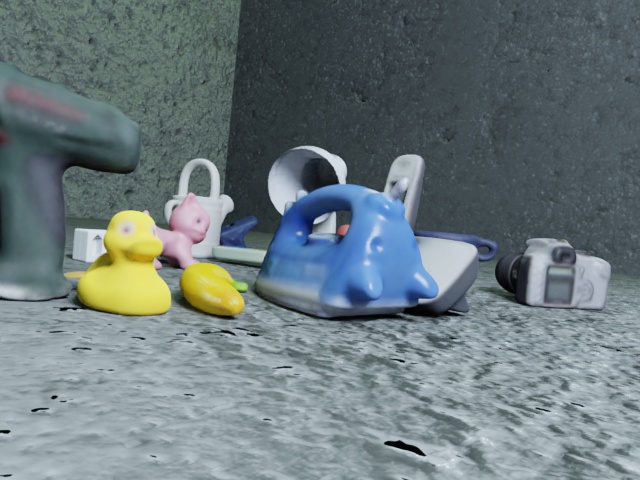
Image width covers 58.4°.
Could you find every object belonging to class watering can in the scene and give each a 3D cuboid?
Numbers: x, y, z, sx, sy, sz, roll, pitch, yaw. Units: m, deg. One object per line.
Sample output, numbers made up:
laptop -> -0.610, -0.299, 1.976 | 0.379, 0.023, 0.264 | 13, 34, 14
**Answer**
watering can -> -0.242, -0.065, 1.147 | 0.101, 0.194, 0.173 | 6, 2, 7

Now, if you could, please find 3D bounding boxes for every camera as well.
camera -> 0.350, 0.048, 0.893 | 0.143, 0.101, 0.136 | 5, 2, -17

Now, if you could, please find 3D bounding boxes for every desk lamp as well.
desk lamp -> -0.006, -0.046, 0.963 | 0.117, 0.213, 0.204 | 6, 2, 16

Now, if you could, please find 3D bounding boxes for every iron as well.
iron -> 0.006, 0.002, 0.628 | 0.119, 0.141, 0.257 | 4, 2, -39

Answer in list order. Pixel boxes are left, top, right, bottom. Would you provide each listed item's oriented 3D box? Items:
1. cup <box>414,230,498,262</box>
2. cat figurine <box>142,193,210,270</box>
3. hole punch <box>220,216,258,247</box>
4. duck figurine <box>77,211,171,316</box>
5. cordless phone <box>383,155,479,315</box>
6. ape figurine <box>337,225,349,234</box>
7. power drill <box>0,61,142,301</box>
cup -> 0.190, 0.038, 0.819 | 0.117, 0.095, 0.092 | 6, 2, 15
cat figurine -> -0.219, -0.015, 0.875 | 0.067, 0.118, 0.128 | 7, 3, 44
hole punch -> -0.192, -0.012, 1.267 | 0.101, 0.091, 0.108 | 5, 2, -21
duck figurine -> -0.171, 0.017, 0.509 | 0.078, 0.086, 0.104 | 4, 3, -43
cordless phone -> 0.116, -0.010, 0.672 | 0.094, 0.185, 0.147 | 4, 2, -40
ape figurine -> 0.042, 0.022, 0.905 | 0.078, 0.092, 0.076 | 5, 2, -3
power drill -> -0.281, -0.056, 0.507 | 0.230, 0.208, 0.075 | 5, 2, -19
